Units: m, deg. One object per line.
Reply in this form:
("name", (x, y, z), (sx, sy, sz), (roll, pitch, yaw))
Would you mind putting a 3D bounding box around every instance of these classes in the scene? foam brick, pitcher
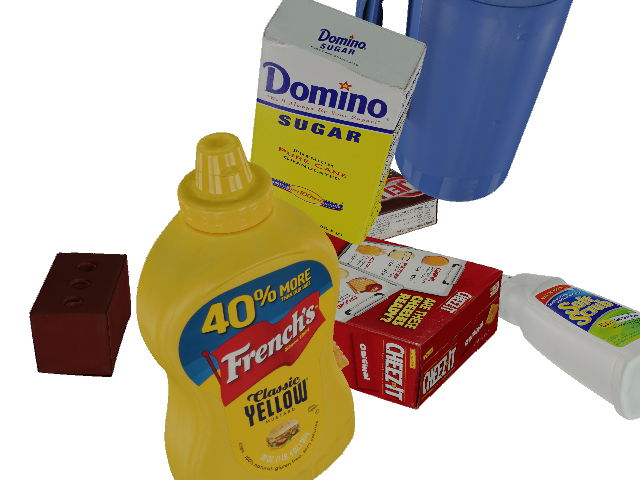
("foam brick", (-0.164, 0.050, 0.741), (0.053, 0.051, 0.078), (2, 31, 0))
("pitcher", (0.118, -0.147, 0.901), (0.149, 0.243, 0.144), (30, 54, 19))

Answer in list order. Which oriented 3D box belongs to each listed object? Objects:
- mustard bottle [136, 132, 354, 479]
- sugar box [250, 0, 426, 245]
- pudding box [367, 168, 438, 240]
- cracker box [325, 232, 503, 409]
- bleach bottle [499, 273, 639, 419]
("mustard bottle", (-0.035, 0.037, 0.496), (0.096, 0.192, 0.058), (-22, 38, -22))
("sugar box", (0.004, -0.072, 0.694), (0.093, 0.048, 0.176), (22, -29, 7))
("pudding box", (0.056, -0.035, 1.142), (0.113, 0.039, 0.090), (-19, 31, -25))
("cracker box", (0.032, 0.061, 0.962), (0.214, 0.072, 0.163), (15, 29, 30))
("bleach bottle", (0.246, 0.087, 1.046), (0.102, 0.068, 0.251), (-15, 23, -25))
